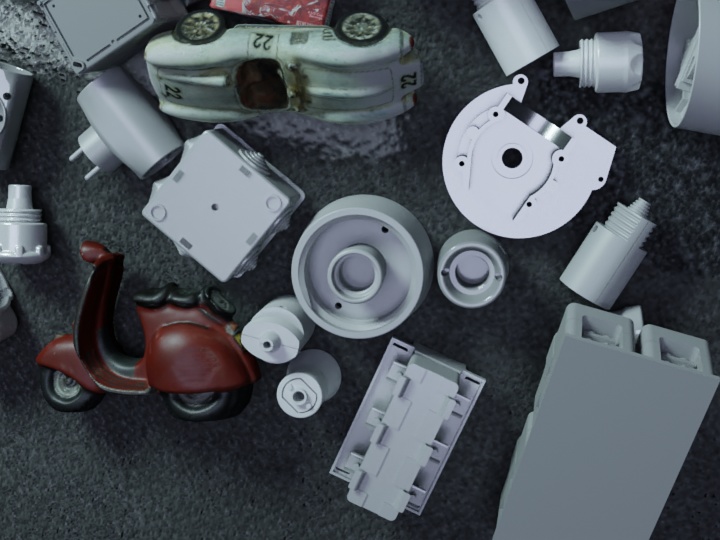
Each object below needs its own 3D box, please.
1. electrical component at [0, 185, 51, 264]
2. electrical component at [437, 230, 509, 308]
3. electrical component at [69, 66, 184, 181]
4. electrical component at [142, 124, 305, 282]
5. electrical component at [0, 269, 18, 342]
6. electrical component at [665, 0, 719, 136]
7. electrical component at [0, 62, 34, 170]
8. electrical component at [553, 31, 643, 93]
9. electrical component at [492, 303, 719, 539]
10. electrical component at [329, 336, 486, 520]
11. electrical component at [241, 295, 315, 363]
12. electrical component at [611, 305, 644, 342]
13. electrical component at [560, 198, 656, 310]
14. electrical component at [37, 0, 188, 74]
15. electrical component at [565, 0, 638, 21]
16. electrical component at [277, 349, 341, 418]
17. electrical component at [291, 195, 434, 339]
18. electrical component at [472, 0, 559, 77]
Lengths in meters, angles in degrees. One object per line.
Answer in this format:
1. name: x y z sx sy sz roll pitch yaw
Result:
1. electrical component: -0.268 -0.036 0.846 0.048 0.048 0.062 2 93 7
2. electrical component: 0.084 0.000 0.803 0.055 0.047 0.055 1 100 7
3. electrical component: -0.188 -0.101 0.824 0.079 0.043 0.077 -38 93 12
4. electrical component: -0.105 -0.050 0.819 0.100 0.048 0.099 40 102 -1
5. electrical component: -0.320 0.021 0.856 0.059 0.053 0.095 -28 95 11
6. electrical component: 0.238 -0.143 0.735 0.064 0.099 0.099 16 101 -2
7. electrical component: -0.301 -0.126 0.833 0.079 0.044 0.077 20 101 4
8. electrical component: 0.170 -0.148 0.769 0.062 0.043 0.043 0 100 9
9. electrical component: 0.175 0.125 0.785 0.105 0.060 0.186 16 118 5
10. electrical component: 0.034 0.124 0.823 0.079 0.063 0.121 25 102 3
11. electrical component: -0.062 0.047 0.813 0.043 0.081 0.043 1 100 7
12. electrical component: 0.189 0.049 0.803 0.046 0.040 0.040 -8 98 15
13. electrical component: 0.187 -0.016 0.789 0.043 0.043 0.081 31 102 1
14. electrical component: -0.173 -0.194 0.789 0.096 0.061 0.061 -26 95 25
15. electrical component: 0.154 -0.223 0.734 0.064 0.099 0.099 -22 96 17
16. electrical component: -0.041 0.089 0.825 0.044 0.065 0.044 1 99 8
17. electrical component: 0.000 0.000 0.808 0.108 0.060 0.108 1 100 7
18. electrical component: 0.104 -0.185 0.771 0.043 0.043 0.081 -29 95 11
